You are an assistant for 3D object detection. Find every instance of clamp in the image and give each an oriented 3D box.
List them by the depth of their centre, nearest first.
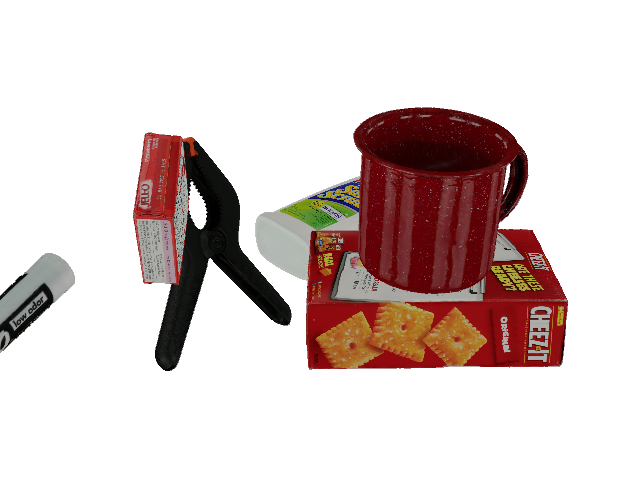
[{"bbox_3d":[-0.101,0.007,1.014,0.036,0.210,0.164,-8,0,44],"label":"clamp"}]

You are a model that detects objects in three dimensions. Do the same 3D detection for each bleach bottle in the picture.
[{"bbox_3d":[0.043,-0.040,1.329,0.103,0.068,0.250,29,45,36],"label":"bleach bottle"}]

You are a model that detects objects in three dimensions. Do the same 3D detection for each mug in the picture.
[{"bbox_3d":[0.074,-0.025,0.628,0.117,0.081,0.093,-17,35,-30],"label":"mug"}]

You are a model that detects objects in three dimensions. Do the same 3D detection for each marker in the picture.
[{"bbox_3d":[-0.148,0.048,0.443,0.020,0.020,0.121,0,36,39],"label":"marker"}]

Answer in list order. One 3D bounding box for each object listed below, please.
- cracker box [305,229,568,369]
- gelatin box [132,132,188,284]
[{"bbox_3d":[0.095,0.050,0.948,0.213,0.072,0.164,0,22,1],"label":"cracker box"},{"bbox_3d":[-0.114,-0.022,0.767,0.030,0.073,0.089,2,-34,-1],"label":"gelatin box"}]
